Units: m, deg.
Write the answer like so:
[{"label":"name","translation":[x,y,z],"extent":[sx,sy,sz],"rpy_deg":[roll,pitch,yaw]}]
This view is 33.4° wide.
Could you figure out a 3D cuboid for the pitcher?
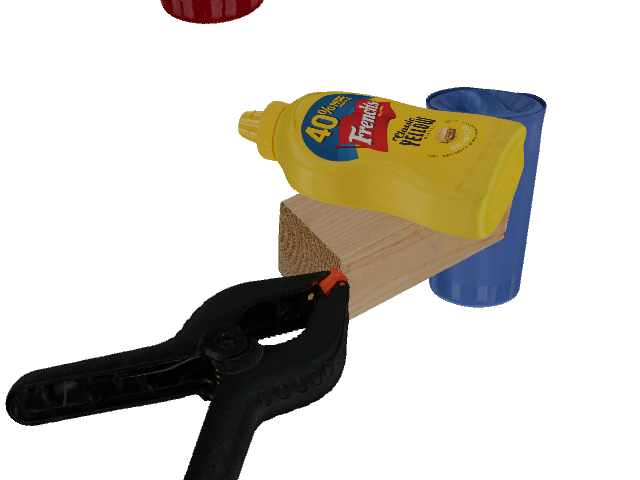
[{"label":"pitcher","translation":[0.180,-0.046,1.226],"extent":[0.149,0.243,0.145],"rpy_deg":[-9,24,-21]}]

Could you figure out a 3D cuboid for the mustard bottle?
[{"label":"mustard bottle","translation":[0.033,-0.059,0.711],"extent":[0.192,0.058,0.096],"rpy_deg":[14,45,21]}]

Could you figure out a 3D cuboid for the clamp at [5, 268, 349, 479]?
[{"label":"clamp","translation":[-0.039,0.067,0.480],"extent":[0.171,0.039,0.120],"rpy_deg":[-27,50,-31]}]

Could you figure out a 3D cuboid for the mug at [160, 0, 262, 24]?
[{"label":"mug","translation":[-0.096,-0.215,0.798],"extent":[0.117,0.081,0.093],"rpy_deg":[0,38,5]}]

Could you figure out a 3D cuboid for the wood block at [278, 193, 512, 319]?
[{"label":"wood block","translation":[0.070,-0.017,0.981],"extent":[0.205,0.090,0.091],"rpy_deg":[-26,50,-28]}]
